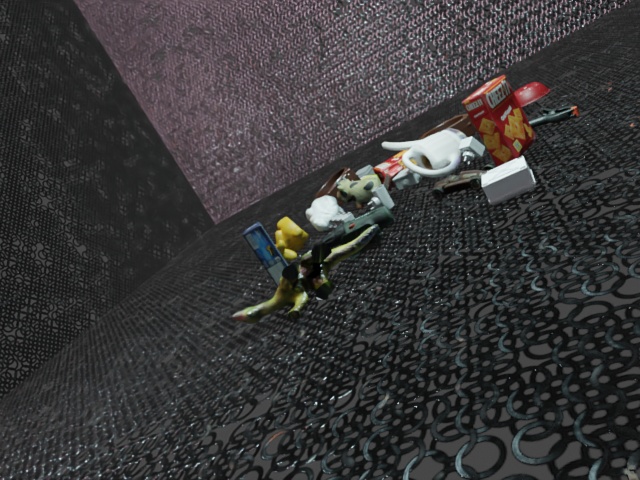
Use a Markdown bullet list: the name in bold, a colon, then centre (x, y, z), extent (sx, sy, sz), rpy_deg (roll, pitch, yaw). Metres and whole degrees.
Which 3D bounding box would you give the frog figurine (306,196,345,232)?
- **frog figurine**: centre (0.006, -0.096, 1.911), extent (0.137, 0.121, 0.161), rpy_deg (-1, 13, 29)

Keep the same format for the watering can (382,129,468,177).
- **watering can**: centre (0.377, -0.318, 1.795), extent (0.225, 0.102, 0.353), rpy_deg (-28, 37, -11)

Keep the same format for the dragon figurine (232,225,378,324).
- **dragon figurine**: centre (-0.039, 0.094, 1.323), extent (0.414, 0.122, 0.241), rpy_deg (-33, 4, -21)
